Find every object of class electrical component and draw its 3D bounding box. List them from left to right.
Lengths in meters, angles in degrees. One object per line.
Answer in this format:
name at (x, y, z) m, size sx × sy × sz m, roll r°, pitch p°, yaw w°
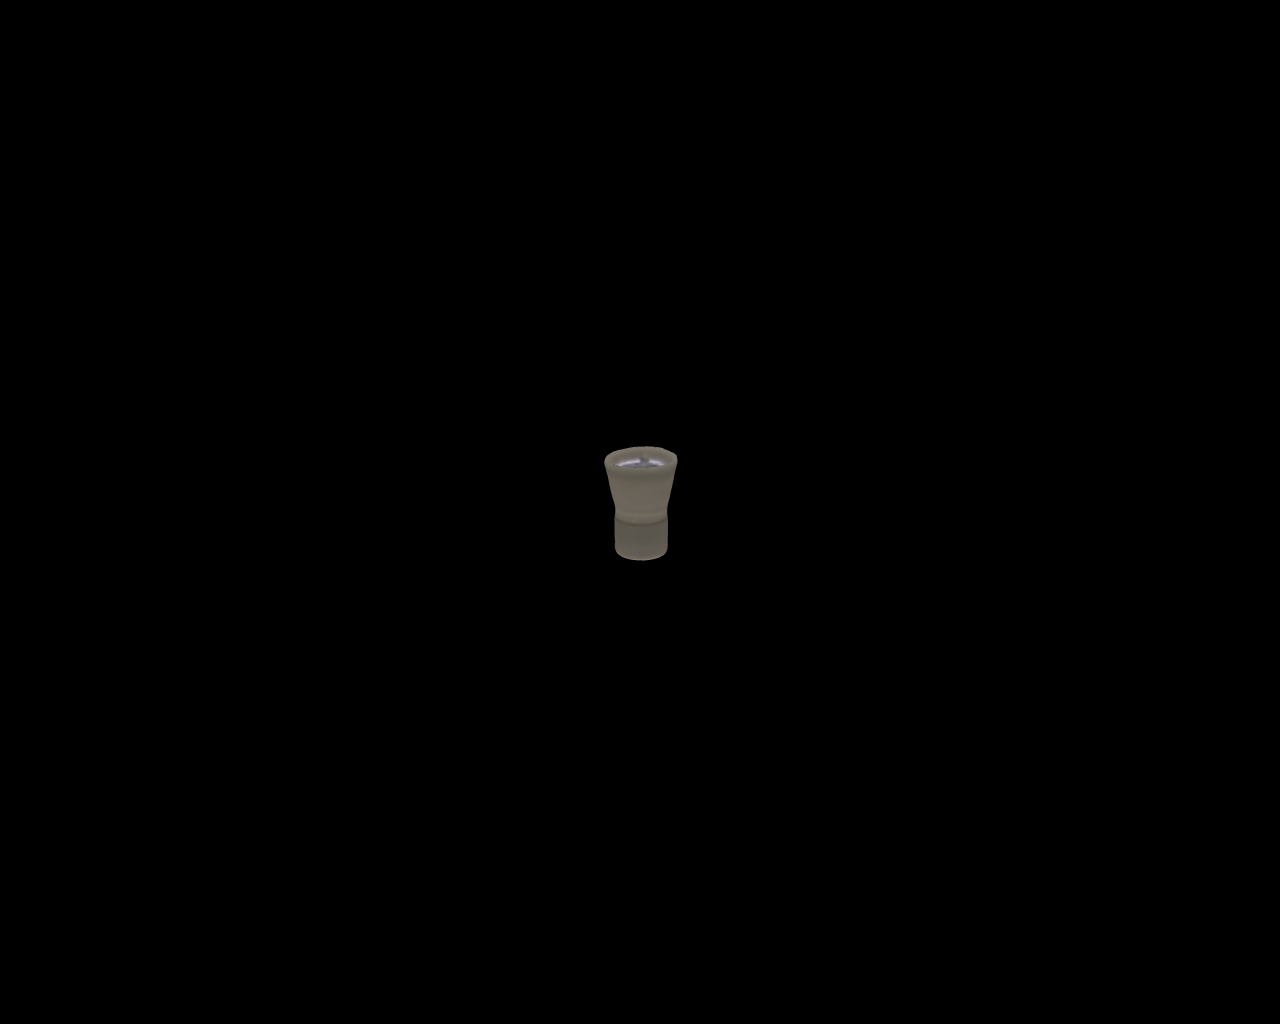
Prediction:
electrical component at (0.001, -0.003, 0.650) m, size 0.044 × 0.065 × 0.044 m, roll 0°, pitch 19°, yaw 0°
